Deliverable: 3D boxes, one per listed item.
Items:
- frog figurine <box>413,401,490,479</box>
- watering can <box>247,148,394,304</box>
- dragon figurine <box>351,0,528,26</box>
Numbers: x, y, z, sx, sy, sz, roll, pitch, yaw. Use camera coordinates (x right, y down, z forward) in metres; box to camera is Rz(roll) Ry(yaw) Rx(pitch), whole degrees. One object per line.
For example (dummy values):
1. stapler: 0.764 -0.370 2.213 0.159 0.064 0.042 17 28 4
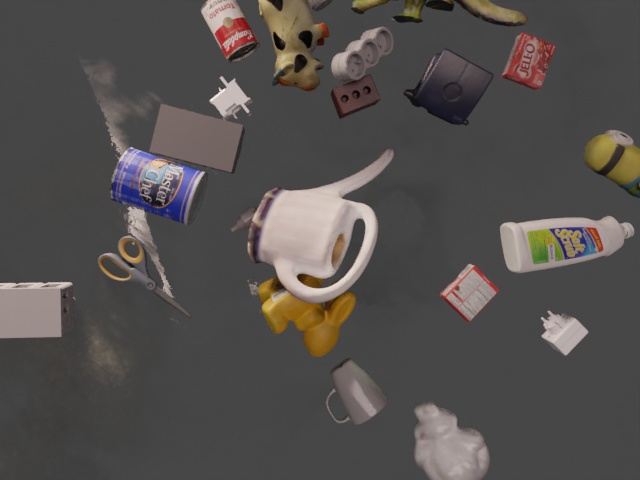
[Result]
1. frog figurine: 0.242 0.385 0.974 0.137 0.125 0.157 -15 106 16
2. watering can: 0.003 -0.047 0.936 0.225 0.101 0.355 12 57 17
3. dragon figurine: 0.189 -0.528 0.951 0.410 0.121 0.244 7 84 -6
